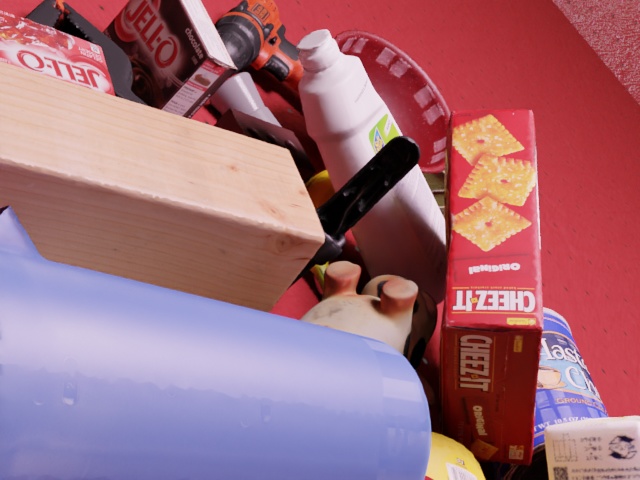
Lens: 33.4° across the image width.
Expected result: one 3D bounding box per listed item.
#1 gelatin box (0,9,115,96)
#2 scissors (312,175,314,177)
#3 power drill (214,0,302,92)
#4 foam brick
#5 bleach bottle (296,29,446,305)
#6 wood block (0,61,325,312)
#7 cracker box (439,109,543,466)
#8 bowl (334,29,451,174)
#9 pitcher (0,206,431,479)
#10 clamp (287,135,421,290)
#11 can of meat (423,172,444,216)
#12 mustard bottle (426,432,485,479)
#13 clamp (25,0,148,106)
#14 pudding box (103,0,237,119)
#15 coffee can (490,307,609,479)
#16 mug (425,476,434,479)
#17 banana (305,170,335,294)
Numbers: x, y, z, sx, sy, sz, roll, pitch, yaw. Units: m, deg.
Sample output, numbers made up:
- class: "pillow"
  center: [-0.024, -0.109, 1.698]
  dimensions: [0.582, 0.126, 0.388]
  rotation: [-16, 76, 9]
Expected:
- class: "gelatin box"
  center: [-0.176, -0.107, 0.686]
  dimensions: [0.089, 0.030, 0.073]
  rotation: [16, 38, -39]
- class: "scissors"
  center: [0.040, -0.014, 0.993]
  dimensions: [0.201, 0.016, 0.096]
  rotation: [27, 31, -34]
- class: "power drill"
  center: [-0.028, -0.159, 1.060]
  dimensions: [0.187, 0.057, 0.184]
  rotation: [42, 28, -11]
- class: "foam brick"
  center: [-0.054, -0.066, 0.882]
  dimensions: [0.078, 0.051, 0.053]
  rotation: [15, 38, -48]
- class: "bleach bottle"
  center: [0.043, -0.061, 0.874]
  dimensions: [0.102, 0.068, 0.250]
  rotation: [-73, 144, -48]
- class: "wood block"
  center: [-0.114, -0.022, 0.637]
  dimensions: [0.205, 0.091, 0.090]
  rotation: [14, 38, -34]
- class: "cracker box"
  center: [0.125, 0.032, 0.793]
  dimensions: [0.164, 0.072, 0.213]
  rotation: [81, 13, -46]
- class: "bowl"
  center: [0.055, -0.118, 1.007]
  dimensions: [0.162, 0.055, 0.162]
  rotation: [26, 45, -28]
- class: "pitcher"
  center: [-0.069, 0.095, 0.493]
  dimensions: [0.242, 0.149, 0.145]
  rotation: [13, 30, -36]
- class: "clamp"
  center: [-0.005, 0.001, 0.745]
  dimensions: [0.039, 0.172, 0.120]
  rotation: [47, 46, 2]
- class: "can of meat"
  center: [0.103, -0.076, 1.140]
  dimensions: [0.102, 0.057, 0.084]
  rotation: [38, 23, -17]
- class: "mustard bottle"
  center: [0.089, 0.214, 0.668]
  dimensions: [0.096, 0.058, 0.191]
  rotation: [33, 27, -36]
- class: "clamp"
  center: [-0.163, -0.109, 0.778]
  dimensions: [0.164, 0.036, 0.210]
  rotation: [14, 34, -31]
- class: "pudding box"
  center: [-0.125, -0.149, 0.853]
  dimensions: [0.039, 0.090, 0.113]
  rotation: [12, 41, -51]
- class: "coffee can"
  center: [0.177, 0.138, 0.870]
  dimensions: [0.102, 0.103, 0.140]
  rotation: [29, 29, -31]
- class: "mug"
  center: [0.030, 0.178, 0.605]
  dimensions: [0.081, 0.093, 0.117]
  rotation: [27, 44, -45]
- class: "banana"
  center: [0.009, -0.024, 0.926]
  dimensions: [0.069, 0.037, 0.197]
  rotation: [56, 31, -17]
